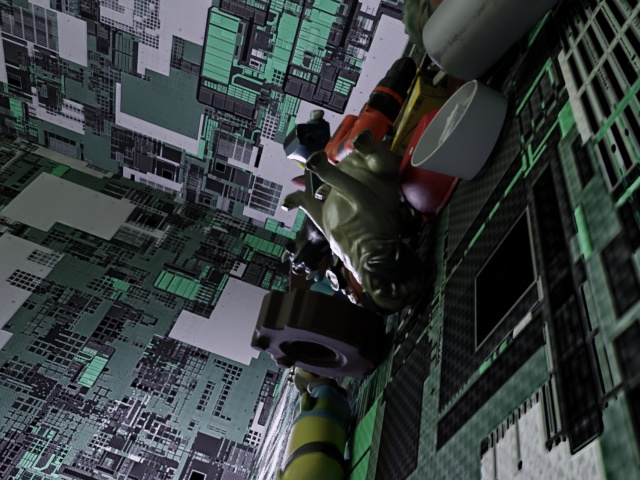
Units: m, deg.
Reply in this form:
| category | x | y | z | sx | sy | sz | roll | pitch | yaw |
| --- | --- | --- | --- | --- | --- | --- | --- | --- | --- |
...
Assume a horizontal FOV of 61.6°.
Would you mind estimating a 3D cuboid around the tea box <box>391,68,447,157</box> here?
| category | x | y | z | sx | sy | sz | roll | pitch | yaw |
| --- | --- | --- | --- | --- | --- | --- | --- | --- | --- |
| tea box | 0.160 | -0.191 | 0.823 | 0.170 | 0.068 | 0.098 | -70 | 5 | -58 |

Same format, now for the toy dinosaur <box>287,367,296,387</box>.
| category | x | y | z | sx | sy | sz | roll | pitch | yaw |
| --- | --- | --- | --- | --- | --- | --- | --- | --- | --- |
| toy dinosaur | -0.022 | 0.207 | 1.458 | 0.199 | 0.105 | 0.470 | -78 | 3 | -53 |

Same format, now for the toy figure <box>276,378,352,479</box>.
| category | x | y | z | sx | sy | sz | roll | pitch | yaw |
| --- | --- | --- | --- | --- | --- | --- | --- | --- | --- |
| toy figure | -0.003 | 0.249 | 0.674 | 0.180 | 0.082 | 0.089 | -68 | -2 | -54 |

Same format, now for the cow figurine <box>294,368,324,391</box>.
| category | x | y | z | sx | sy | sz | roll | pitch | yaw |
| --- | --- | --- | --- | --- | --- | --- | --- | --- | --- |
| cow figurine | 0.008 | 0.183 | 0.958 | 0.127 | 0.085 | 0.195 | 82 | -147 | -80 |

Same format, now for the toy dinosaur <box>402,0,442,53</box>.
| category | x | y | z | sx | sy | sz | roll | pitch | yaw |
| --- | --- | --- | --- | --- | --- | --- | --- | --- | --- |
| toy dinosaur | 0.195 | -0.332 | 0.785 | 0.405 | 0.131 | 0.191 | -83 | -6 | -49 |

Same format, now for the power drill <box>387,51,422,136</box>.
| category | x | y | z | sx | sy | sz | roll | pitch | yaw |
| --- | --- | --- | --- | --- | --- | --- | --- | --- | --- |
| power drill | 0.161 | -0.259 | 1.059 | 0.232 | 0.086 | 0.207 | -67 | 6 | -23 |

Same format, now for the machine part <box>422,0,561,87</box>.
| category | x | y | z | sx | sy | sz | roll | pitch | yaw |
| --- | --- | --- | --- | --- | --- | --- | --- | --- | --- |
| machine part | 0.161 | -0.214 | 0.449 | 0.243 | 0.079 | 0.079 | -45 | 23 | 61 |

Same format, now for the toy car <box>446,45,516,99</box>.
| category | x | y | z | sx | sy | sz | roll | pitch | yaw |
| --- | --- | --- | --- | --- | --- | --- | --- | --- | --- |
| toy car | 0.189 | -0.222 | 0.562 | 0.202 | 0.053 | 0.089 | 110 | 158 | -46 |

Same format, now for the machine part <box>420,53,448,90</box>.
| category | x | y | z | sx | sy | sz | roll | pitch | yaw |
| --- | --- | --- | --- | --- | --- | --- | --- | --- | --- |
| machine part | 0.178 | -0.224 | 0.732 | 0.039 | 0.084 | 0.139 | -46 | 20 | 13 |

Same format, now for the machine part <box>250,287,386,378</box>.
| category | x | y | z | sx | sy | sz | roll | pitch | yaw |
| --- | --- | --- | --- | --- | --- | --- | --- | --- | --- |
| machine part | -0.003 | 0.126 | 0.696 | 0.179 | 0.179 | 0.056 | 113 | 174 | -59 |

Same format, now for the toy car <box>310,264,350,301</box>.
| category | x | y | z | sx | sy | sz | roll | pitch | yaw |
| --- | --- | --- | --- | --- | --- | --- | --- | --- | --- |
| toy car | 0.039 | 0.079 | 0.827 | 0.161 | 0.109 | 0.103 | 127 | 163 | -82 |

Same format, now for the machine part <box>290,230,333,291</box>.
| category | x | y | z | sx | sy | sz | roll | pitch | yaw |
| --- | --- | --- | --- | --- | --- | --- | --- | --- | --- |
| machine part | 0.004 | 0.079 | 1.137 | 0.201 | 0.087 | 0.201 | 7 | -94 | -76 |

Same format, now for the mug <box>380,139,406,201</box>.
| category | x | y | z | sx | sy | sz | roll | pitch | yaw |
| --- | --- | --- | --- | --- | --- | --- | --- | --- | --- |
| mug | 0.116 | -0.109 | 0.838 | 0.110 | 0.080 | 0.107 | -6 | 50 | 37 |

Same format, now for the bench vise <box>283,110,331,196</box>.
| category | x | y | z | sx | sy | sz | roll | pitch | yaw |
| --- | --- | --- | --- | --- | --- | --- | --- | --- | --- |
| bench vise | 0.048 | -0.150 | 1.078 | 0.129 | 0.240 | 0.224 | -49 | 45 | 49 |

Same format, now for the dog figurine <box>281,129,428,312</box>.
| category | x | y | z | sx | sy | sz | roll | pitch | yaw |
| --- | --- | --- | --- | --- | --- | --- | --- | --- | --- |
| dog figurine | 0.073 | -0.018 | 0.633 | 0.172 | 0.190 | 0.121 | -32 | -15 | -31 |

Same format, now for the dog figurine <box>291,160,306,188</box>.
| category | x | y | z | sx | sy | sz | roll | pitch | yaw |
| --- | --- | --- | --- | --- | --- | --- | --- | --- | --- |
| dog figurine | 0.037 | -0.099 | 1.176 | 0.108 | 0.219 | 0.191 | 106 | -177 | -58 |

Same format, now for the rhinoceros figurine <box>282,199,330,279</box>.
| category | x | y | z | sx | sy | sz | roll | pitch | yaw |
| --- | --- | --- | --- | --- | --- | --- | --- | --- | --- |
| rhinoceros figurine | -0.002 | -0.003 | 0.840 | 0.112 | 0.073 | 0.190 | -54 | -2 | -30 |

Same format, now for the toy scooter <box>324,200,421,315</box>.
| category | x | y | z | sx | sy | sz | roll | pitch | yaw |
| --- | --- | --- | --- | --- | --- | --- | --- | --- | --- |
| toy scooter | 0.056 | 0.007 | 0.713 | 0.075 | 0.135 | 0.184 | 115 | 174 | -57 |
